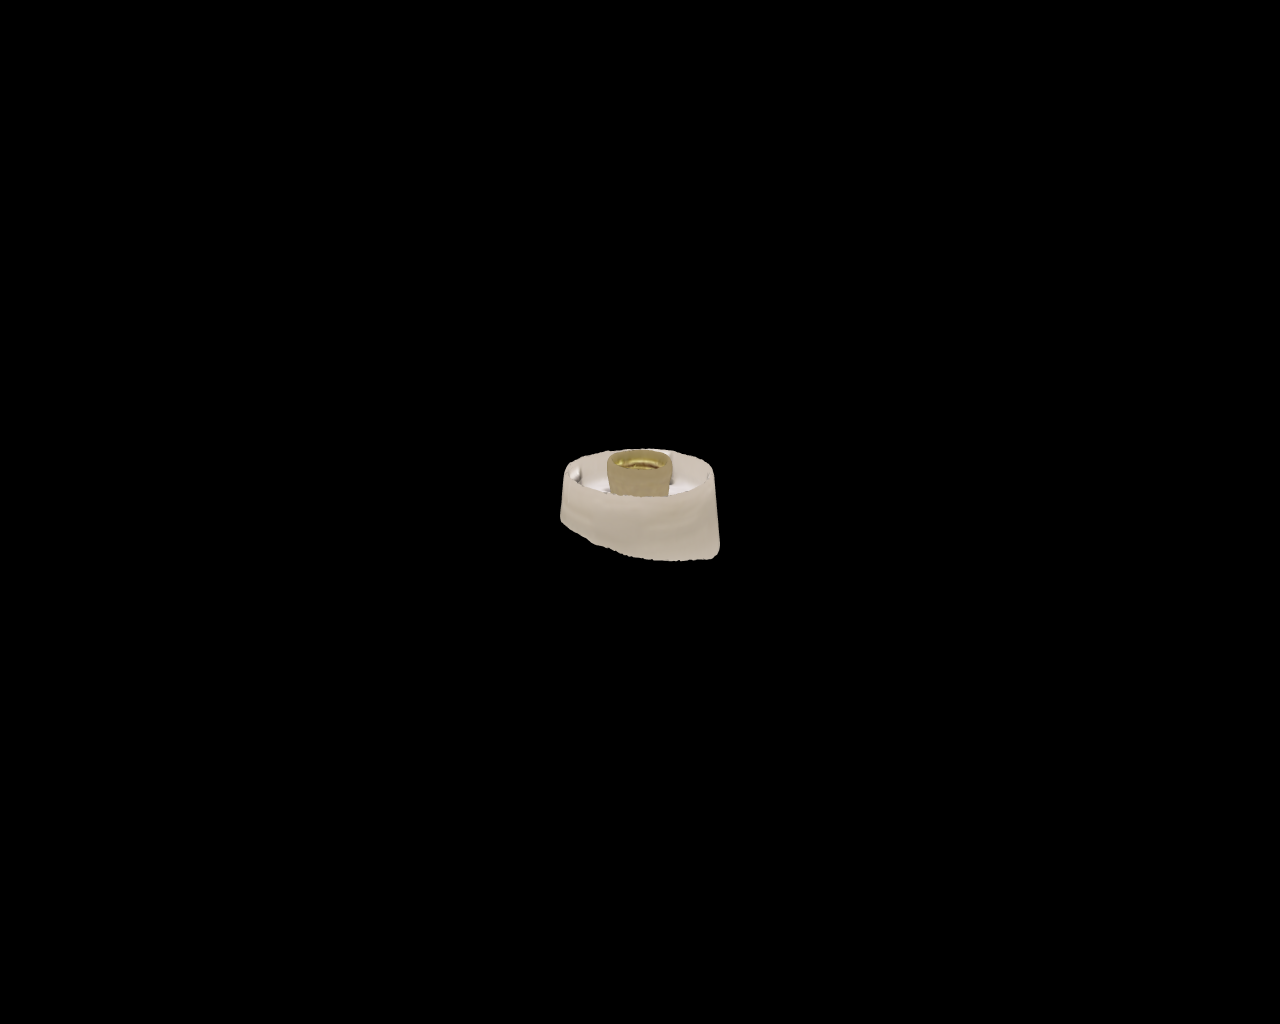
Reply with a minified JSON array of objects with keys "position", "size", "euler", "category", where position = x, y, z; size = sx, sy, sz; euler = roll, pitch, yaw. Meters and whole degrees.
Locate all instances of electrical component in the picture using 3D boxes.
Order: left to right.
[{"position":[0.001,-0.003,0.650],"size":[0.099,0.064,0.099],"euler":[0,21,0],"category":"electrical component"}]
